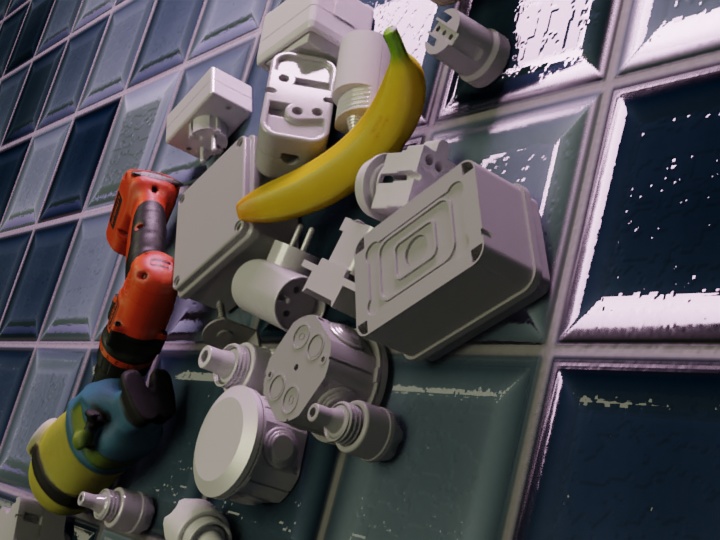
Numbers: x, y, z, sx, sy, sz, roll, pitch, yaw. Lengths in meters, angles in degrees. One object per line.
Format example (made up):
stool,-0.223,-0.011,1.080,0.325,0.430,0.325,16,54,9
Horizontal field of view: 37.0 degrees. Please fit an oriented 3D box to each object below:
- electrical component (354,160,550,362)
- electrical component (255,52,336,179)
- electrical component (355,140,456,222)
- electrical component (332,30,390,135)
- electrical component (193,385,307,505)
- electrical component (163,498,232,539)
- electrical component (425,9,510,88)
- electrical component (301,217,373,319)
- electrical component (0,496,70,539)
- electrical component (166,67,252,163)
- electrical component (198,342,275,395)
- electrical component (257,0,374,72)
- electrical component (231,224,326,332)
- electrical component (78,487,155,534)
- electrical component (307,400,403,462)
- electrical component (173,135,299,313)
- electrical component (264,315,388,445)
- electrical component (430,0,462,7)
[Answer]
electrical component,0.054,-0.002,0.650,0.113,0.057,0.078,-36,43,38
electrical component,-0.051,-0.119,0.859,0.059,0.054,0.095,105,173,-52
electrical component,0.030,-0.056,0.733,0.055,0.048,0.066,2,71,48
electrical component,0.001,-0.139,0.829,0.043,0.043,0.081,-24,51,46
electrical component,-0.079,0.126,0.763,0.080,0.051,0.080,-33,44,40
electrical component,-0.113,0.193,0.775,0.062,0.043,0.043,20,87,56
electrical component,0.073,-0.151,0.732,0.040,0.046,0.040,-33,44,40
electrical component,0.000,0.000,0.741,0.081,0.042,0.063,23,85,57
electrical component,-0.306,0.264,0.993,0.050,0.056,0.089,-33,44,40
electrical component,-0.146,-0.136,1.035,0.083,0.047,0.075,-39,41,35
electrical component,-0.090,0.074,0.802,0.048,0.062,0.048,-33,44,40
electrical component,-0.043,-0.191,0.909,0.096,0.062,0.061,-22,52,47
electrical component,-0.055,0.003,0.815,0.077,0.044,0.079,19,86,58
electrical component,-0.202,0.195,0.884,0.035,0.061,0.035,-34,44,40
electrical component,-0.005,0.097,0.665,0.035,0.061,0.035,-34,44,40
electrical component,-0.104,-0.038,0.901,0.109,0.056,0.108,-37,42,37
electrical component,-0.023,0.072,0.717,0.080,0.051,0.080,-33,44,40
electrical component,0.083,-0.220,0.764,0.081,0.043,0.043,-7,63,53
